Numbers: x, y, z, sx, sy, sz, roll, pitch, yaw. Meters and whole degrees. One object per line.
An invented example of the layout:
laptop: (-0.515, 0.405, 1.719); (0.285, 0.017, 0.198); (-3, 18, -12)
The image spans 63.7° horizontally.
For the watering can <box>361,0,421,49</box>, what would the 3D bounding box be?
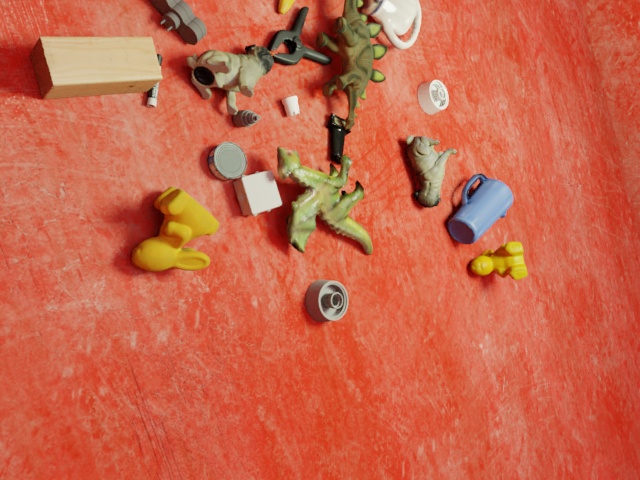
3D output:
watering can: (0.236, -0.765, 1.604); (0.223, 0.352, 0.103); (20, -19, -35)

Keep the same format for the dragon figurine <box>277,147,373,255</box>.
dragon figurine: (0.004, -0.065, 1.298); (0.246, 0.403, 0.122); (-38, 28, -27)
